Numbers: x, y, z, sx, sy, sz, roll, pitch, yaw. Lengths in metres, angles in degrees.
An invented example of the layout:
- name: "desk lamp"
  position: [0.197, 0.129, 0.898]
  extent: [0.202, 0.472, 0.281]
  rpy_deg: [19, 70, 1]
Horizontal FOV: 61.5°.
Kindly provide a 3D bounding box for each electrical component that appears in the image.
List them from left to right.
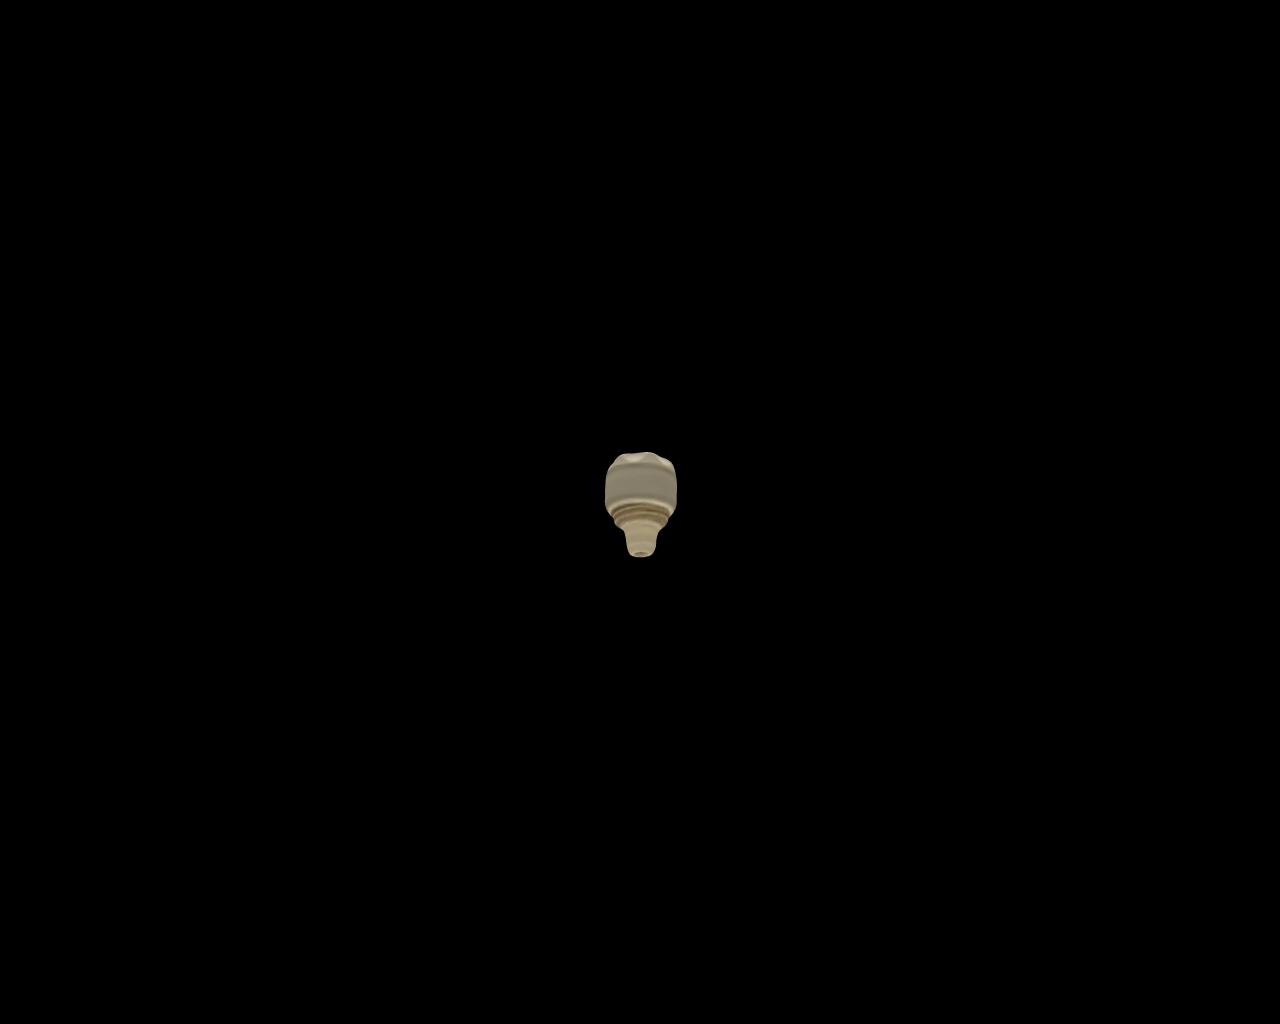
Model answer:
- name: "electrical component"
  position: [0.001, -0.003, 0.650]
  extent: [0.043, 0.062, 0.043]
  rpy_deg: [0, -20, 0]
